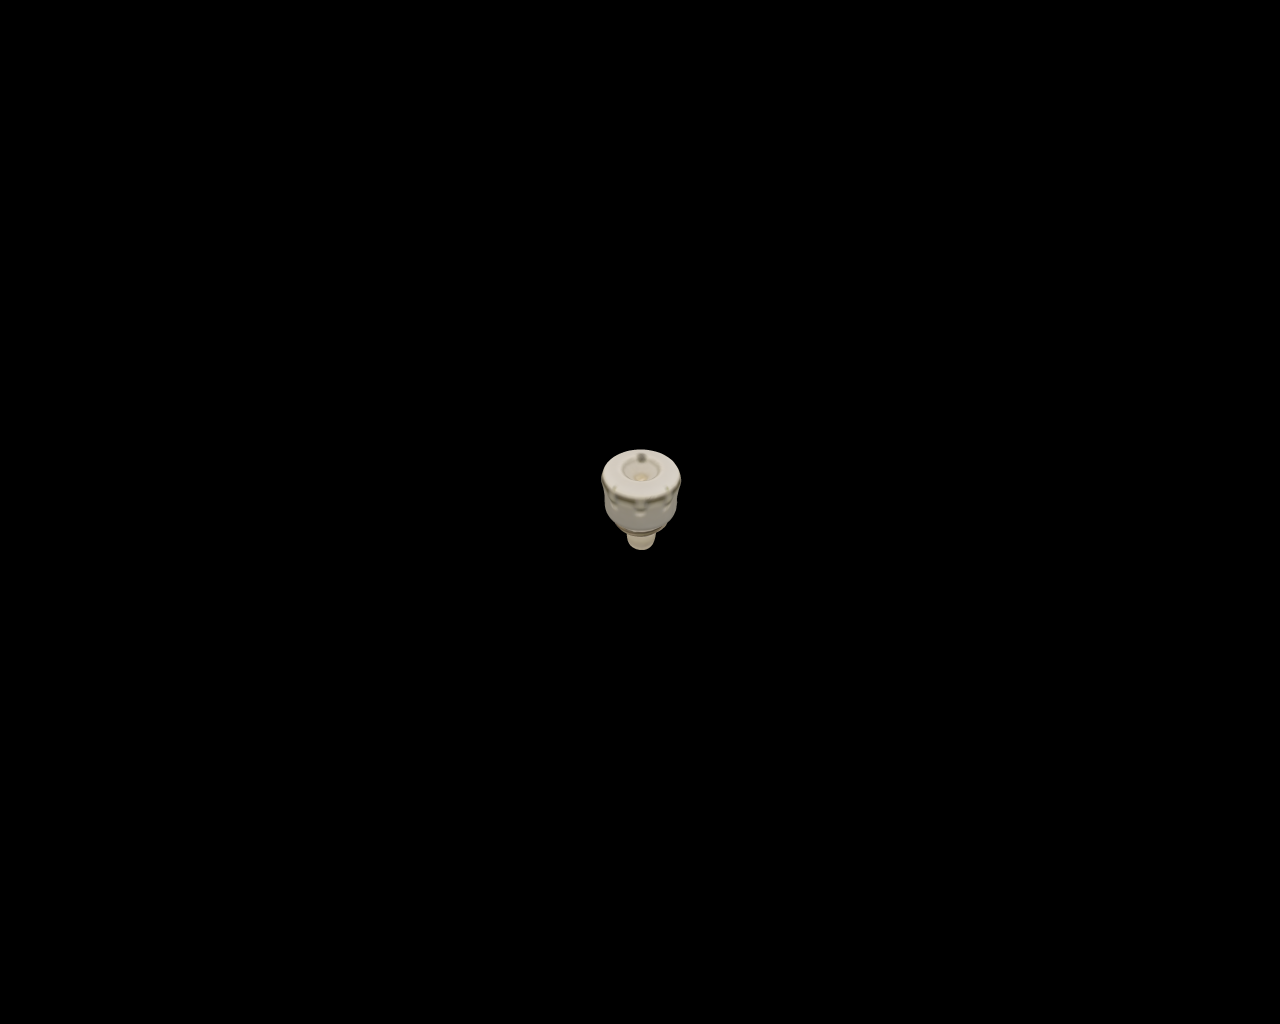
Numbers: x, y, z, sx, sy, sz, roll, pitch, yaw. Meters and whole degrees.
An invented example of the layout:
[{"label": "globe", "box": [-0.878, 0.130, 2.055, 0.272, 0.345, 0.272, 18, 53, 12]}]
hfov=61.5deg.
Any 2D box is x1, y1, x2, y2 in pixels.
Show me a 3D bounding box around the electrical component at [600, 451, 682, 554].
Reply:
[{"label": "electrical component", "box": [0.001, -0.003, 0.650, 0.048, 0.062, 0.048, 0, 41, 0]}]
